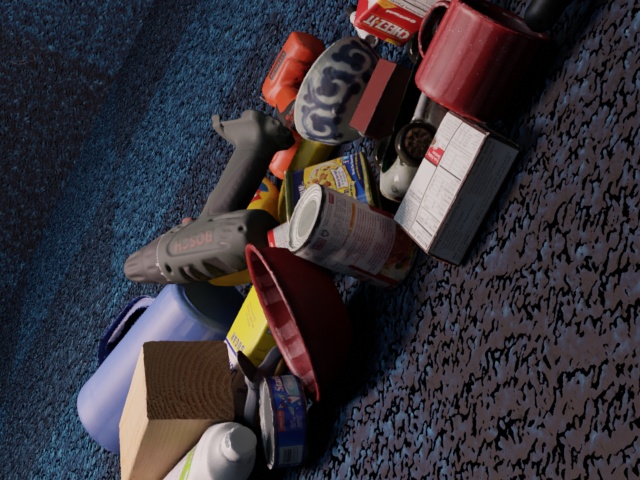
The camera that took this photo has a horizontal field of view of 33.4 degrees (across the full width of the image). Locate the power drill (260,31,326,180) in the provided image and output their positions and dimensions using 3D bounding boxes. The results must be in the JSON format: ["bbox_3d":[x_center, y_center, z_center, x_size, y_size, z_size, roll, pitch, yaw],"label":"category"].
[{"bbox_3d":[-0.016,-0.188,1.320,0.185,0.057,0.187,-58,23,26],"label":"power drill"}]

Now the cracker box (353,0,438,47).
[{"bbox_3d":[0.126,-0.316,1.083,0.214,0.072,0.164,-32,39,58],"label":"cracker box"}]

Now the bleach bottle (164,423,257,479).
[{"bbox_3d":[-0.123,0.259,1.083,0.251,0.068,0.102,127,160,-49],"label":"bleach bottle"}]

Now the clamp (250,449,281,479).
[{"bbox_3d":[-0.073,0.282,1.020,0.172,0.039,0.120,-56,13,22],"label":"clamp"}]

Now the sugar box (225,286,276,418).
[{"bbox_3d":[-0.062,0.098,1.164,0.176,0.048,0.093,-60,22,16],"label":"sugar box"}]

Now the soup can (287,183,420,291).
[{"bbox_3d":[0.030,-0.002,0.960,0.069,0.102,0.068,-52,26,38],"label":"soup can"}]

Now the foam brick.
[{"bbox_3d":[0.072,-0.134,1.056,0.078,0.053,0.051,-64,21,9],"label":"foam brick"}]

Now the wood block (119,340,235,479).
[{"bbox_3d":[-0.159,0.195,1.155,0.206,0.090,0.090,116,150,-54],"label":"wood block"}]

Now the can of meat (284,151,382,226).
[{"bbox_3d":[0.014,-0.036,1.043,0.084,0.057,0.102,-17,39,9],"label":"can of meat"}]

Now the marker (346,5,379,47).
[{"bbox_3d":[0.050,-0.259,1.286,0.020,0.020,0.121,-59,22,21],"label":"marker"}]

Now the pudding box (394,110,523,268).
[{"bbox_3d":[0.112,-0.045,0.890,0.113,0.039,0.090,-65,22,12],"label":"pudding box"}]

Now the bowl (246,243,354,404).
[{"bbox_3d":[-0.013,0.068,0.992,0.162,0.055,0.162,61,166,25],"label":"bowl"}]

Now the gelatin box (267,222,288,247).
[{"bbox_3d":[-0.007,0.001,1.094,0.089,0.030,0.073,-26,32,8],"label":"gelatin box"}]

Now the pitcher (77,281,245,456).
[{"bbox_3d":[-0.195,0.142,1.325,0.243,0.149,0.145,-52,7,29],"label":"pitcher"}]

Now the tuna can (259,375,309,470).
[{"bbox_3d":[-0.034,0.169,0.995,0.086,0.033,0.086,176,90,-79],"label":"tuna can"}]

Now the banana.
[{"bbox_3d":[-0.003,-0.090,1.230,0.070,0.037,0.198,34,103,50],"label":"banana"}]

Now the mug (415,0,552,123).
[{"bbox_3d":[0.123,-0.156,0.889,0.117,0.093,0.082,43,118,36],"label":"mug"}]

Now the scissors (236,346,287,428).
[{"bbox_3d":[-0.055,0.120,1.043,0.202,0.016,0.096,91,-158,-57],"label":"scissors"}]

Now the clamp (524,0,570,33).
[{"bbox_3d":[0.228,-0.277,0.839,0.210,0.036,0.164,-49,22,34],"label":"clamp"}]

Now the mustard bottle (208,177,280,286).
[{"bbox_3d":[-0.094,-0.030,1.319,0.096,0.058,0.191,-16,40,13],"label":"mustard bottle"}]
